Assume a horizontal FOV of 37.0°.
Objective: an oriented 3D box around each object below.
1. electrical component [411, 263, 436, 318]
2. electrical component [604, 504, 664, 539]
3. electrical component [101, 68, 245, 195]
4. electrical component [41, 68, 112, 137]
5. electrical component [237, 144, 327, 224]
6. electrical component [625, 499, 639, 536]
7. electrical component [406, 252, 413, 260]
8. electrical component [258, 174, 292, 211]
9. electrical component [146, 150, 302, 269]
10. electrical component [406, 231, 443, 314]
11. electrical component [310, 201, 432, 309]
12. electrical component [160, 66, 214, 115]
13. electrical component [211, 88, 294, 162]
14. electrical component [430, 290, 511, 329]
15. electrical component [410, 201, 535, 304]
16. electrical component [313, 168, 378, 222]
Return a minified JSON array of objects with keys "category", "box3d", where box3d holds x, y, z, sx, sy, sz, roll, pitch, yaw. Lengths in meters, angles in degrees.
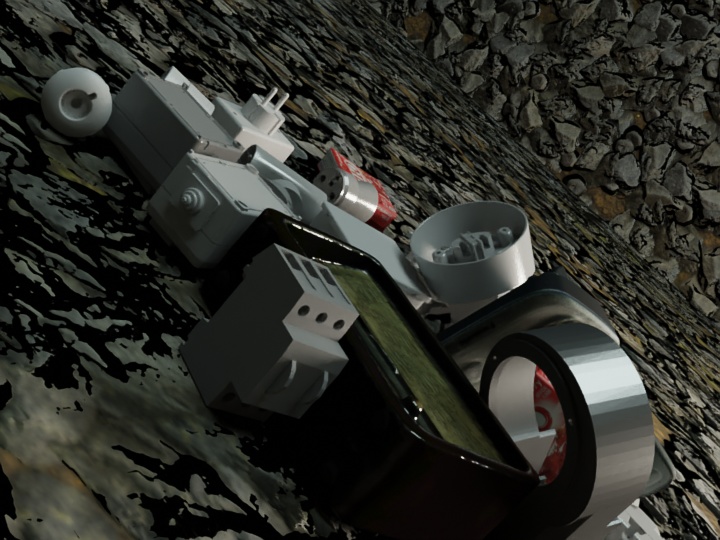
[{"category":"electrical component","box3d":[0.052,0.014,0.953,0.048,0.062,0.048,37,14,-11]},{"category":"electrical component","box3d":[0.182,0.199,0.772,0.095,0.053,0.059,47,16,20]},{"category":"electrical component","box3d":[-0.146,-0.100,0.797,0.096,0.061,0.062,47,16,20]},{"category":"electrical component","box3d":[-0.200,-0.123,0.767,0.048,0.048,0.062,36,9,-18]},{"category":"electrical component","box3d":[-0.068,-0.060,0.905,0.077,0.043,0.079,34,17,-23]},{"category":"electrical component","box3d":[0.196,0.191,0.847,0.043,0.043,0.081,44,16,9]},{"category":"electrical component","box3d":[0.093,-0.005,1.127,0.066,0.047,0.077,45,15,14]},{"category":"electrical component","box3d":[-0.072,-0.035,0.825,0.079,0.044,0.077,43,16,7]},{"category":"electrical component","box3d":[-0.099,-0.036,0.736,0.061,0.061,0.096,47,17,20]},{"category":"electrical component","box3d":[0.071,0.004,1.021,0.081,0.063,0.042,48,18,25]},{"category":"electrical component","box3d":[0.000,0.000,0.893,0.100,0.048,0.099,28,20,-38]},{"category":"electrical component","box3d":[-0.152,-0.130,0.878,0.047,0.055,0.055,40,15,-19]},{"category":"electrical component","box3d":[-0.095,-0.135,0.985,0.047,0.075,0.083,49,18,26]},{"category":"electrical component","box3d":[0.121,0.052,0.973,0.121,0.079,0.063,14,73,-66]},{"category":"electrical component","box3d":[0.095,-0.014,0.896,0.099,0.099,0.064,-78,152,-72]},{"category":"electrical component","box3d":[-0.015,-0.074,1.062,0.055,0.045,0.045,21,25,-50]}]
